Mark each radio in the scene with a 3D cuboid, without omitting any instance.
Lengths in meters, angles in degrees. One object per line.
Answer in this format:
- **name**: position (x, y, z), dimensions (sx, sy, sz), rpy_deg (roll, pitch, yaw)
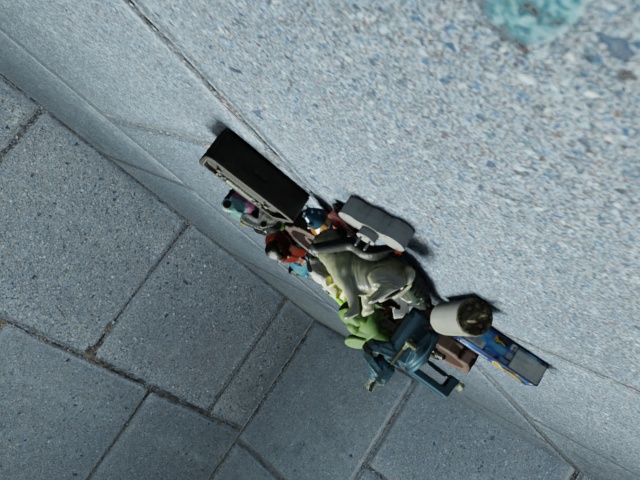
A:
- **radio**: position (-0.144, -0.130, 1.149), dimensions (0.229, 0.073, 0.131), rpy_deg (39, 168, -21)

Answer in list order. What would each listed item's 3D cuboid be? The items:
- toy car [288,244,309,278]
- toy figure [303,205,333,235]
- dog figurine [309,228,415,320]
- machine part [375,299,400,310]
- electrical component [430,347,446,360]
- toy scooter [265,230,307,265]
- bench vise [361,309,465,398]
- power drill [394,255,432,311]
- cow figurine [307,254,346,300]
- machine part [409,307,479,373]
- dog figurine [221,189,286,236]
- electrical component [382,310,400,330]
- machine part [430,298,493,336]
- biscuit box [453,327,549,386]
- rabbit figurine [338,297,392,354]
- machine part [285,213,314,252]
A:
- **toy car**: position (-0.031, 0.045, 1.535), dimensions (0.103, 0.109, 0.161), rpy_deg (12, 158, -6)
- **toy figure**: position (0.006, -0.033, 1.168), dimensions (0.064, 0.058, 0.154), rpy_deg (52, -179, 28)
- **dog figurine**: position (0.080, 0.037, 1.044), dimensions (0.190, 0.172, 0.121), rpy_deg (64, -162, 17)
- **machine part**: position (0.115, 0.126, 1.243), dimensions (0.139, 0.039, 0.084), rpy_deg (24, -173, -25)
- **electrical component**: position (0.273, 0.274, 1.355), dimensions (0.063, 0.021, 0.094), rpy_deg (40, 168, -25)
- **toy scooter**: position (-0.090, 0.004, 1.420), dimensions (0.135, 0.075, 0.184), rpy_deg (30, -148, -34)
- **bench vise**: position (0.221, 0.291, 1.245), dimensions (0.240, 0.223, 0.129), rpy_deg (36, 169, -1)
- **power drill**: position (0.143, 0.079, 1.201), dimensions (0.208, 0.086, 0.231), rpy_deg (33, 172, 29)
- **cow figurine**: position (0.023, 0.095, 1.344), dimensions (0.098, 0.068, 0.167), rpy_deg (30, 166, 32)
- **machine part**: position (0.321, 0.253, 1.407), dimensions (0.201, 0.087, 0.201), rpy_deg (30, 169, 23)
- **dog figurine**: position (-0.165, -0.076, 1.373), dimensions (0.192, 0.108, 0.219), rpy_deg (31, 173, 3)
- **electrical component**: position (0.187, 0.216, 1.502), dimensions (0.058, 0.134, 0.115), rpy_deg (34, 167, -2)
- **machine part**: position (0.294, 0.163, 1.128), dimensions (0.079, 0.079, 0.243), rpy_deg (34, 169, 1)
- **biscuit box**: position (0.405, 0.249, 1.213), dimensions (0.203, 0.059, 0.063), rpy_deg (34, 169, 4)
- **rabbit figurine**: position (0.121, 0.223, 1.343), dimensions (0.170, 0.121, 0.159), rpy_deg (53, 141, 1)
- **machine part**: position (-0.003, -0.004, 1.326), dimensions (0.179, 0.056, 0.179), rpy_deg (32, 167, 8)
